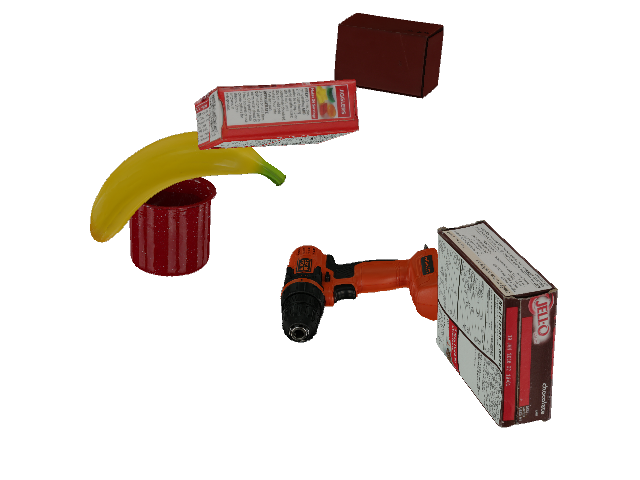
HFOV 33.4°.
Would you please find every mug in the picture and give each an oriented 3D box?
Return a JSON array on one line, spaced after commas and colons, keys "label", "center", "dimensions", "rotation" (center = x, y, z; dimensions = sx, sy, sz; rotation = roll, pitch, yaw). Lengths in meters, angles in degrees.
[{"label": "mug", "center": [-0.153, -0.021, 1.106], "dimensions": [0.093, 0.081, 0.117], "rotation": [6, 26, 4]}]

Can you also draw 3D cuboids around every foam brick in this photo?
[{"label": "foam brick", "center": [0.056, -0.152, 0.876], "dimensions": [0.078, 0.051, 0.053], "rotation": [13, 25, 18]}]

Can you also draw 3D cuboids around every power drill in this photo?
[{"label": "power drill", "center": [0.047, 0.059, 1.242], "dimensions": [0.187, 0.057, 0.184], "rotation": [0, 28, 3]}]

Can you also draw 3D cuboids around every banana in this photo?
[{"label": "banana", "center": [-0.127, -0.049, 0.881], "dimensions": [0.198, 0.069, 0.037], "rotation": [-15, 18, 29]}]

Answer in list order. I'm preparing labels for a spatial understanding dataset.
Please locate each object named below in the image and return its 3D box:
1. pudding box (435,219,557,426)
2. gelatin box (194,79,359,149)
[{"label": "pudding box", "center": [0.108, 0.049, 0.670], "dimensions": [0.039, 0.090, 0.113], "rotation": [-8, 24, -14]}, {"label": "gelatin box", "center": [-0.026, -0.068, 0.578], "dimensions": [0.073, 0.030, 0.089], "rotation": [-5, 3, -14]}]
